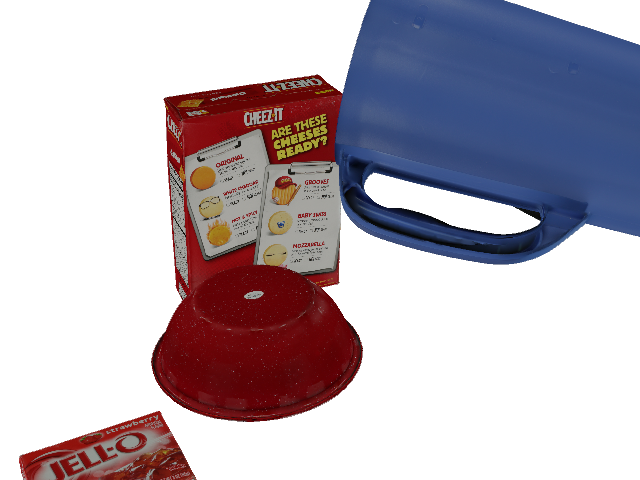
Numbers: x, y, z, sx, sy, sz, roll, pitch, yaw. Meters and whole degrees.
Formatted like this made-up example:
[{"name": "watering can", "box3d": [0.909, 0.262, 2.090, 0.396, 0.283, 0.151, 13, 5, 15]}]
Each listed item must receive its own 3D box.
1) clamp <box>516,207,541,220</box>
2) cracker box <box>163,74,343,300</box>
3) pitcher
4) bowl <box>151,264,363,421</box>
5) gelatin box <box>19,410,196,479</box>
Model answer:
[{"name": "clamp", "box3d": [0.137, -0.081, 0.974, 0.210, 0.036, 0.164, 13, 34, 22]}, {"name": "cracker box", "box3d": [-0.064, -0.045, 1.052, 0.164, 0.214, 0.072, -12, 32, -21]}, {"name": "pitcher", "box3d": [0.133, -0.069, 0.667, 0.243, 0.149, 0.144, 17, 29, 9]}, {"name": "bowl", "box3d": [-0.049, 0.064, 0.804, 0.162, 0.055, 0.162, -1, 30, 1]}, {"name": "gelatin box", "box3d": [-0.122, 0.139, 0.615, 0.089, 0.030, 0.073, -15, 27, -19]}]
